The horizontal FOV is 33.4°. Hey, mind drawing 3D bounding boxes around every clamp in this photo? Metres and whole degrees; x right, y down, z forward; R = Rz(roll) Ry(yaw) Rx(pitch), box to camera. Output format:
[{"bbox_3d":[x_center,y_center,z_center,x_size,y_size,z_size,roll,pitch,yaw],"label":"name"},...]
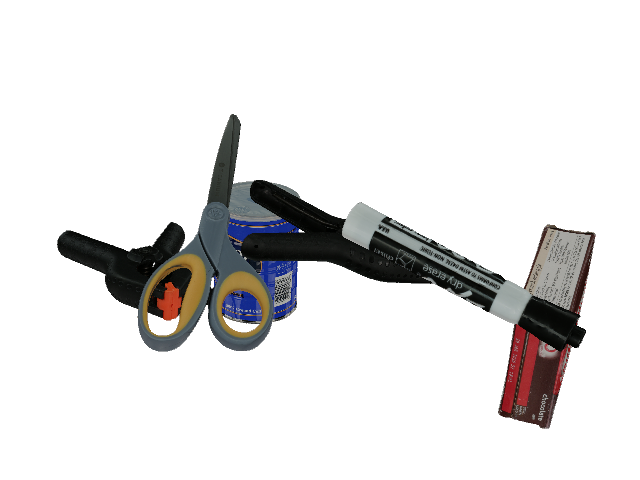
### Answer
[{"bbox_3d":[0.019,0.004,1.040,0.210,0.036,0.164,19,23,0],"label":"clamp"},{"bbox_3d":[-0.150,0.022,0.956,0.120,0.039,0.172,-16,31,-30],"label":"clamp"}]

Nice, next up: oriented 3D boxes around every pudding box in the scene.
[{"bbox_3d":[0.151,0.054,0.709,0.039,0.090,0.113,13,32,13],"label":"pudding box"}]

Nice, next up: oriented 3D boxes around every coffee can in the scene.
[{"bbox_3d":[-0.076,0.013,1.268,0.103,0.140,0.103,2,26,-1],"label":"coffee can"}]

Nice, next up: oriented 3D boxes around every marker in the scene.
[{"bbox_3d":[0.066,0.017,0.494,0.121,0.020,0.020,28,8,16],"label":"marker"}]

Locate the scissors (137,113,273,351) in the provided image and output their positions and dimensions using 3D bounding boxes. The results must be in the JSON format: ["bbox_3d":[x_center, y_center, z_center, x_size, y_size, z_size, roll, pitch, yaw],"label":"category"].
[{"bbox_3d":[-0.057,-0.003,0.730,0.096,0.201,0.016,20,-35,7],"label":"scissors"}]
